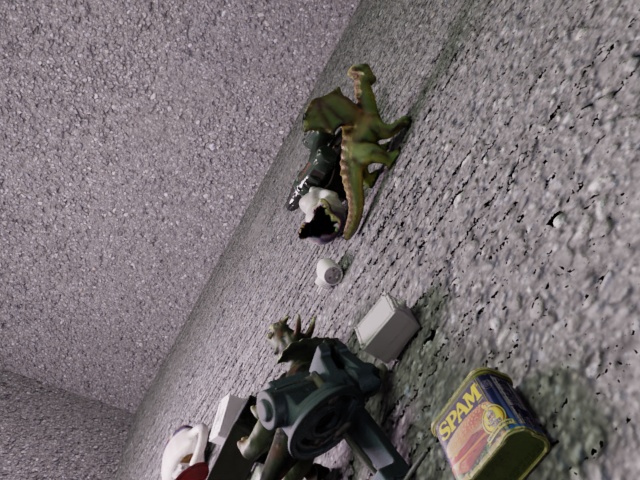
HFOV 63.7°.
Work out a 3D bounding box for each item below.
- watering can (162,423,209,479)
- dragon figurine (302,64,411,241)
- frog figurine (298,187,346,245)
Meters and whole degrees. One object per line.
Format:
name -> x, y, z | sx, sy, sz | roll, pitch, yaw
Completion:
watering can -> -0.408, 0.677, 1.459 | 0.350, 0.103, 0.224 | -65, 19, -8
dragon figurine -> 0.060, -0.229, 1.182 | 0.121, 0.241, 0.415 | -13, 50, 64
frog figurine -> 0.004, -0.066, 1.320 | 0.162, 0.122, 0.135 | -93, 16, -70
